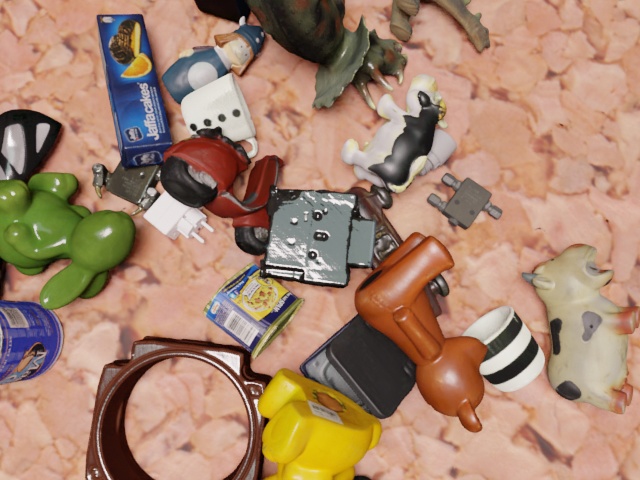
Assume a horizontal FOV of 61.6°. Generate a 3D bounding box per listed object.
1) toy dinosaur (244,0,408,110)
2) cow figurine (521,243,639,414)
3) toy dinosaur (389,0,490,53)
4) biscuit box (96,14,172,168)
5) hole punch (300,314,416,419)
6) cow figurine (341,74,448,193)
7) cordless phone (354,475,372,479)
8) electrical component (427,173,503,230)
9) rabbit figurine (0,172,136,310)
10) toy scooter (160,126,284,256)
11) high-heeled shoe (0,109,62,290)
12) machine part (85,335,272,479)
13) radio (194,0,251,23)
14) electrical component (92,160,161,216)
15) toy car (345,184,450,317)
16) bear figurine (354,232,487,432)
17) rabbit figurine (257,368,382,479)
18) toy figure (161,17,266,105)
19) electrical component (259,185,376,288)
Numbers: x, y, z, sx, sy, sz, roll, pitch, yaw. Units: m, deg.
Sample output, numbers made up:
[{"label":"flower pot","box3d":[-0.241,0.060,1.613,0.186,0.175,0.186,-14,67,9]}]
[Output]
[{"label":"toy dinosaur","box3d":[-0.028,-0.282,0.613,0.131,0.404,0.192,-23,68,23]},{"label":"cow figurine","box3d":[0.317,0.101,0.659,0.127,0.085,0.194,3,95,35]},{"label":"toy dinosaur","box3d":[0.080,-0.444,0.743,0.471,0.105,0.198,45,76,-2]},{"label":"biscuit box","box3d":[-0.244,-0.195,0.703,0.063,0.059,0.202,-11,75,-22]},{"label":"hole punch","box3d":[0.052,0.157,0.662,0.142,0.092,0.116,48,46,8]},{"label":"cow figurine","box3d":[0.114,-0.138,0.681,0.098,0.068,0.167,32,80,37]},{"label":"cordless phone","box3d":[0.041,0.391,0.627,0.146,0.089,0.184,-26,110,-37]},{"label":"electrical component","box3d":[0.195,-0.046,0.718,0.094,0.021,0.063,35,83,4]},{"label":"rabbit figurine","box3d":[-0.307,0.003,0.649,0.170,0.121,0.159,10,99,16]},{"label":"toy scooter","box3d":[-0.106,-0.079,0.678,0.183,0.075,0.135,43,60,-33]},{"label":"high-heeled shoe","box3d":[-0.399,-0.045,0.709,0.145,0.086,0.248,-13,100,-32]},{"label":"machine part","box3d":[-0.164,0.222,0.645,0.201,0.087,0.201,7,83,0]},{"label":"radio","box3d":[-0.104,-0.420,0.720,0.073,0.131,0.229,20,82,3]},{"label":"electrical component","box3d":[-0.247,-0.075,0.710,0.102,0.045,0.078,31,84,4]},{"label":"toy car","box3d":[0.088,0.019,0.694,0.089,0.053,0.202,-31,81,-8]},{"label":"bear figurine","box3d":[0.135,0.103,0.605,0.132,0.120,0.196,-43,90,3]},{"label":"rabbit figurine","box3d":[-0.018,0.249,0.584,0.162,0.122,0.173,28,91,-27]},{"label":"toy figure","box3d":[-0.138,-0.241,0.730,0.154,0.064,0.058,-32,64,-1]},{"label":"electrical component","box3d":[-0.001,-0.002,0.647,0.134,0.058,0.115,5,84,0]}]
